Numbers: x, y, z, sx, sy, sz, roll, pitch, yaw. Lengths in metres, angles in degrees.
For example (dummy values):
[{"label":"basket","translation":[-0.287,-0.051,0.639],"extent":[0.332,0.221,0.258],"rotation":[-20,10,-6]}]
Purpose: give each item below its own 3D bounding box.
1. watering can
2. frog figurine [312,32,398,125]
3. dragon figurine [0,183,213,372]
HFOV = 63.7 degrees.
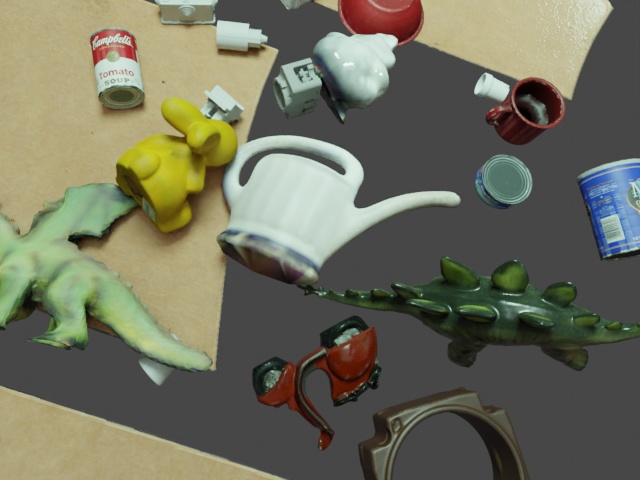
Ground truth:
[{"label":"watering can","translation":[0.002,-0.037,0.728],"extent":[0.349,0.102,0.228],"rotation":[19,69,17]},{"label":"frog figurine","translation":[0.066,-0.285,0.827],"extent":[0.160,0.120,0.139],"rotation":[-36,63,-5]},{"label":"dragon figurine","translation":[-0.318,0.023,0.682],"extent":[0.410,0.120,0.248],"rotation":[13,63,-5]}]
